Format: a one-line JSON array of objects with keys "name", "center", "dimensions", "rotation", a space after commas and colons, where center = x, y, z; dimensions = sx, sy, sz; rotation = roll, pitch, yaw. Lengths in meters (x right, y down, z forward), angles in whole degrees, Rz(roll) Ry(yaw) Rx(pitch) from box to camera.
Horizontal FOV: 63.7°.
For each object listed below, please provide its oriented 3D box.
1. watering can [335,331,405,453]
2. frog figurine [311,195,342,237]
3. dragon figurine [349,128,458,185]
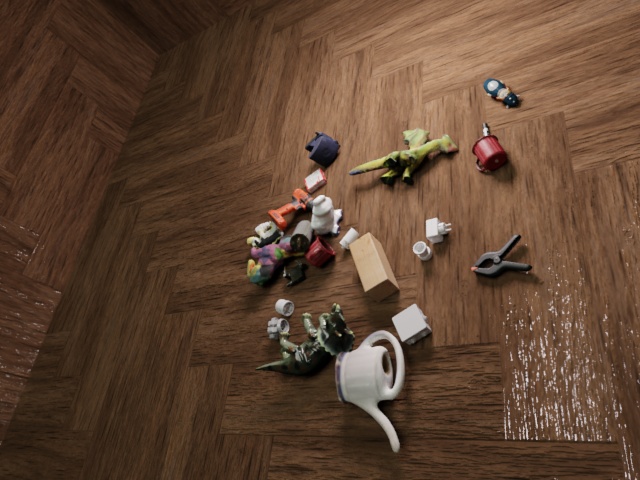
[{"name": "watering can", "center": [0.145, 0.437, 1.508], "dimensions": [0.222, 0.102, 0.356], "rotation": [-17, 51, 31]}, {"name": "frog figurine", "center": [0.006, -0.099, 1.957], "dimensions": [0.123, 0.157, 0.139], "rotation": [14, 71, 45]}, {"name": "dragon figurine", "center": [0.315, -0.331, 1.941], "dimensions": [0.410, 0.120, 0.247], "rotation": [6, 49, 39]}]
